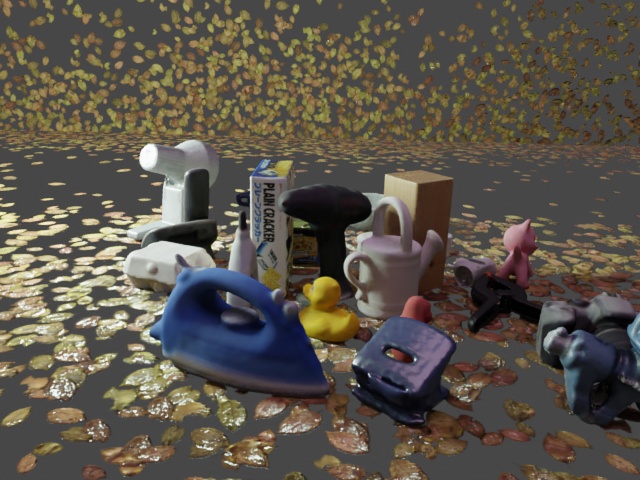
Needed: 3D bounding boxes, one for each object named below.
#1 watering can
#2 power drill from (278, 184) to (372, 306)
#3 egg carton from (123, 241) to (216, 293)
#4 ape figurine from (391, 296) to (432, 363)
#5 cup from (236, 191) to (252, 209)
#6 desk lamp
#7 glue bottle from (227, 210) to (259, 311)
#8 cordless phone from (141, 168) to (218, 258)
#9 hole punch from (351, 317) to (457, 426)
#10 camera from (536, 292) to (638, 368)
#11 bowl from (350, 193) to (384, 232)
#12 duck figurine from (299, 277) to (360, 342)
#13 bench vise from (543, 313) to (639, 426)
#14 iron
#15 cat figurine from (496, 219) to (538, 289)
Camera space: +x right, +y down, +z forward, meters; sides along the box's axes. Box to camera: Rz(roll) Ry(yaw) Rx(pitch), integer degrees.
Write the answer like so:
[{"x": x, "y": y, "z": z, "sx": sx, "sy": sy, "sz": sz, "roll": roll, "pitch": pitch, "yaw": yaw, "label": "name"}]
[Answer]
[{"x": 0.121, "y": 0.023, "z": 0.942, "sx": 0.100, "sy": 0.194, "sz": 0.173, "roll": 18, "pitch": 24, "yaw": 40, "label": "watering can"}, {"x": 0.009, "y": 0.003, "z": 0.966, "sx": 0.075, "sy": 0.208, "sz": 0.230, "roll": 13, "pitch": 21, "yaw": 32, "label": "power drill"}, {"x": -0.267, "y": 0.051, "z": 1.015, "sx": 0.150, "sy": 0.069, "sz": 0.107, "roll": 9, "pitch": 19, "yaw": 20, "label": "egg carton"}, {"x": 0.135, "y": 0.123, "z": 0.800, "sx": 0.076, "sy": 0.092, "sz": 0.077, "roll": -7, "pitch": 20, "yaw": -24, "label": "ape figurine"}, {"x": -0.139, "y": -0.070, "z": 1.361, "sx": 0.118, "sy": 0.095, "sz": 0.091, "roll": -3, "pitch": 18, "yaw": -13, "label": "cup"}, {"x": -0.328, "y": -0.116, "z": 1.292, "sx": 0.117, "sy": 0.214, "sz": 0.204, "roll": 12, "pitch": 21, "yaw": 28, "label": "desk lamp"}, {"x": -0.121, "y": 0.037, "z": 0.905, "sx": 0.037, "sy": 0.173, "sz": 0.078, "roll": 5, "pitch": 18, "yaw": 9, "label": "glue bottle"}, {"x": -0.278, "y": -0.049, "z": 1.134, "sx": 0.148, "sy": 0.185, "sz": 0.093, "roll": -14, "pitch": 24, "yaw": -40, "label": "cordless phone"}, {"x": 0.102, "y": 0.155, "z": 0.698, "sx": 0.108, "sy": 0.091, "sz": 0.101, "roll": 17, "pitch": 23, "yaw": 39, "label": "hole punch"}, {"x": 0.379, "y": 0.135, "z": 0.775, "sx": 0.143, "sy": 0.101, "sz": 0.137, "roll": 5, "pitch": 18, "yaw": 11, "label": "camera"}, {"x": 0.124, "y": -0.062, "z": 1.400, "sx": 0.167, "sy": 0.075, "sz": 0.167, "roll": 2, "pitch": 18, "yaw": 0, "label": "bowl"}, {"x": 0.013, "y": 0.100, "z": 0.867, "sx": 0.104, "sy": 0.086, "sz": 0.078, "roll": 15, "pitch": 22, "yaw": 35, "label": "duck figurine"}, {"x": 0.374, "y": 0.114, "z": 0.644, "sx": 0.207, "sy": 0.220, "sz": 0.121, "roll": 1, "pitch": 18, "yaw": -2, "label": "bench vise"}, {"x": -0.099, "y": 0.105, "z": 0.750, "sx": 0.257, "sy": 0.141, "sz": 0.119, "roll": 11, "pitch": 20, "yaw": 26, "label": "iron"}, {"x": 0.385, "y": 0.018, "z": 1.110, "sx": 0.067, "sy": 0.118, "sz": 0.128, "roll": 9, "pitch": 19, "yaw": 22, "label": "cat figurine"}]
